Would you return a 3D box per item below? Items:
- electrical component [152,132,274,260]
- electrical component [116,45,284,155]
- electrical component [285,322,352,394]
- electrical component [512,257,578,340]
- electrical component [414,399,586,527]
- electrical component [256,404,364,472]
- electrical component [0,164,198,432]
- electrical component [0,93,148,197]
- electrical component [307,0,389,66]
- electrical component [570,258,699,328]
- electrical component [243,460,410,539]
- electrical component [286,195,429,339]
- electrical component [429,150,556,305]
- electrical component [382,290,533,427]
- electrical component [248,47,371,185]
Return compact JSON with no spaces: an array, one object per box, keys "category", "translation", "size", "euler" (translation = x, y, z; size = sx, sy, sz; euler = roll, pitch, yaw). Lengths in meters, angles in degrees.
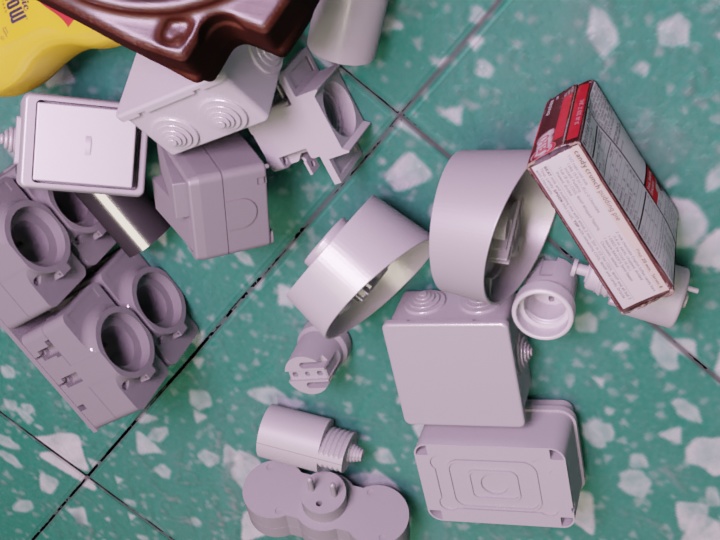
[{"category":"electrical component","translation":[-0.103,-0.058,0.718],"size":[0.061,0.096,0.061],"euler":[-14,126,-19]},{"category":"electrical component","translation":[-0.093,-0.125,0.662],"size":[0.100,0.099,0.048],"euler":[-14,142,35]},{"category":"electrical component","translation":[-0.032,0.065,0.800],"size":[0.040,0.046,0.040],"euler":[10,125,15]},{"category":"electrical component","translation":[0.124,0.017,0.710],"size":[0.040,0.046,0.040],"euler":[10,125,14]},{"category":"electrical component","translation":[0.104,0.139,0.792],"size":[0.113,0.057,0.078],"euler":[-2,121,21]},{"category":"electrical component","translation":[-0.036,0.137,0.851],"size":[0.081,0.043,0.043],"euler":[13,125,12]},{"category":"electrical component","translation":[-0.210,0.010,0.793],"size":[0.060,0.105,0.186],"euler":[-25,111,32]},{"category":"electrical component","translation":[-0.191,-0.083,0.716],"size":[0.096,0.061,0.061],"euler":[3,95,-19]},{"category":"electrical component","translation":[-0.003,-0.167,0.637],"size":[0.043,0.043,0.081],"euler":[20,126,7]},{"category":"electrical component","translation":[0.174,0.009,0.690],"size":[0.078,0.040,0.040],"euler":[17,126,10]},{"category":"electrical component","translation":[-0.028,0.186,0.863],"size":[0.138,0.052,0.073],"euler":[11,144,13]},{"category":"electrical component","translation":[0.000,0.000,0.716],"size":[0.064,0.099,0.099],"euler":[41,127,-1]},{"category":"electrical component","translation":[0.083,-0.028,0.666],"size":[0.064,0.099,0.099],"euler":[9,125,22]},{"category":"electrical component","translation":[0.071,0.060,0.757],"size":[0.100,0.048,0.099],"euler":[-2,121,21]},{"category":"electrical component","translation":[-0.036,-0.096,0.697],"size":[0.064,0.042,0.081],"euler":[-15,115,30]}]
